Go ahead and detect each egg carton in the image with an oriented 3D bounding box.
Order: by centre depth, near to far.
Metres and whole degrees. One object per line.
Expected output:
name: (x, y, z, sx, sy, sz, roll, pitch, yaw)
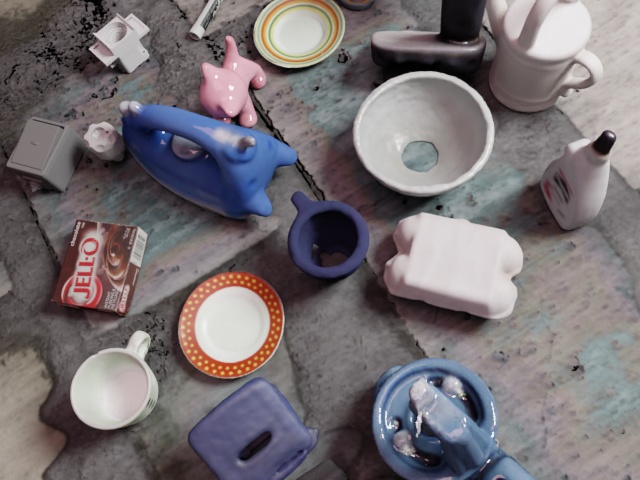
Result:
egg carton: (0.153, 0.029, 0.659, 0.150, 0.069, 0.107, 12, 73, 12)

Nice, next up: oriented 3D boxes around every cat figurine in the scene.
cat figurine: (-0.121, -0.204, 0.751, 0.067, 0.118, 0.128, 3, 71, 9)

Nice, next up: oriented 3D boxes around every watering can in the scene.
watering can: (0.257, -0.248, 0.676, 0.172, 0.194, 0.101, 22, 75, 14)

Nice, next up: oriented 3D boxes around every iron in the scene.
iron: (-0.167, -0.124, 0.716, 0.257, 0.141, 0.119, 20, 74, 14)

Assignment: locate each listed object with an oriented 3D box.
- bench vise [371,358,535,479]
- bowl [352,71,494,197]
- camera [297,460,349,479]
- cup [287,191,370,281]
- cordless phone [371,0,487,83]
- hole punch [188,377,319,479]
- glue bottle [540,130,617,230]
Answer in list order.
bench vise: (0.139, 0.181, 0.527, 0.207, 0.220, 0.121, 23, 75, 15)
bowl: (0.127, -0.120, 0.712, 0.167, 0.075, 0.167, -2, 70, 7)
camera: (0.035, 0.284, 0.567, 0.143, 0.101, 0.136, -34, 70, -5)
cup: (0.006, 0.002, 0.674, 0.092, 0.095, 0.117, -35, 70, -5)
cordless phone: (0.135, -0.268, 0.704, 0.147, 0.185, 0.094, 3, 71, 9)
hole punch: (-0.068, 0.212, 0.611, 0.109, 0.091, 0.101, -39, 70, -7)
glue bottle: (0.285, -0.073, 0.622, 0.037, 0.173, 0.078, -22, 69, 0)
